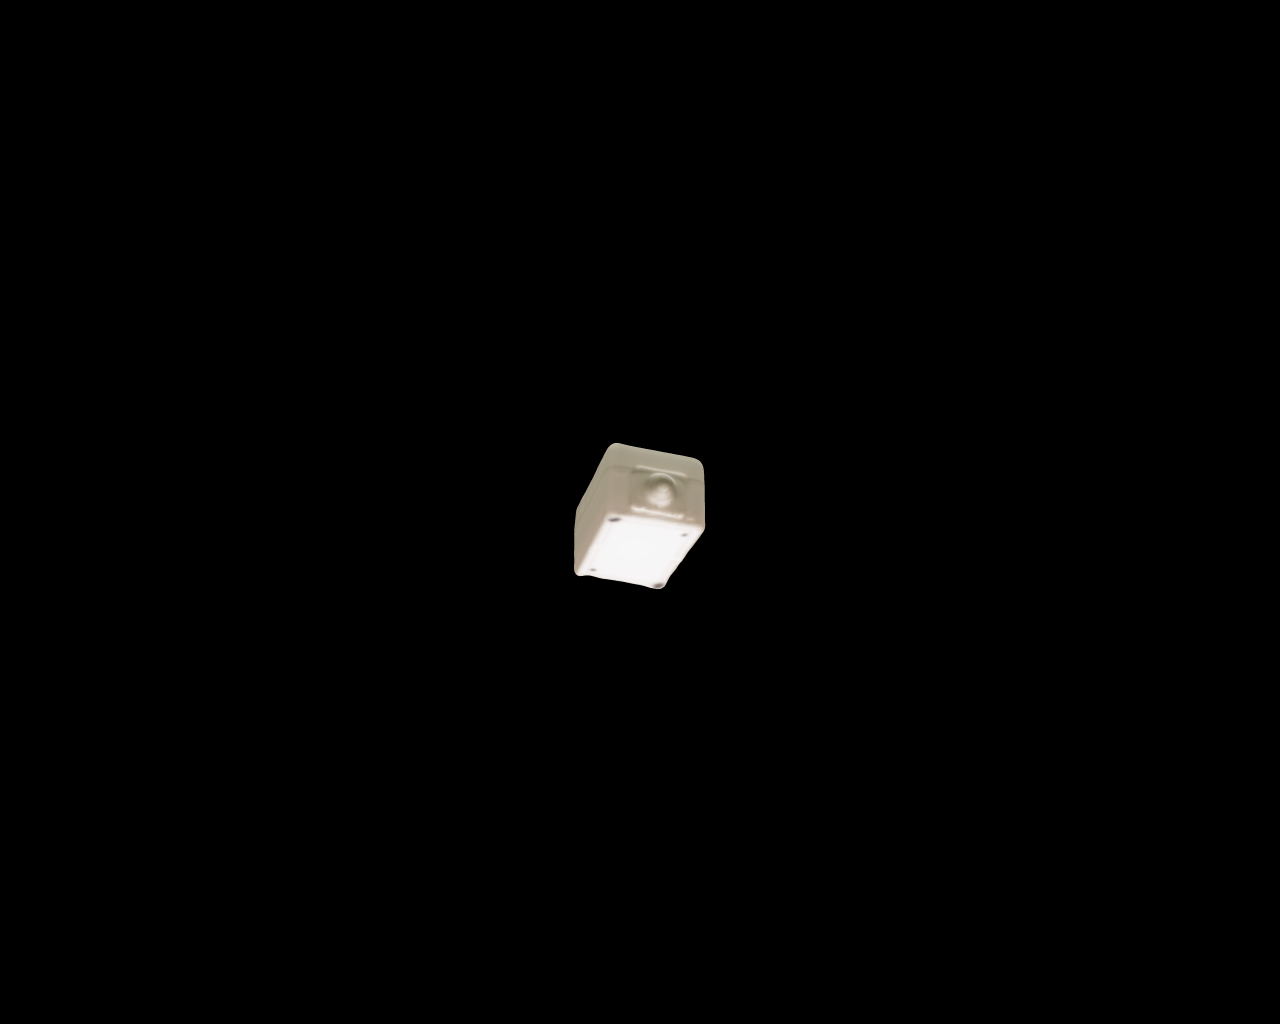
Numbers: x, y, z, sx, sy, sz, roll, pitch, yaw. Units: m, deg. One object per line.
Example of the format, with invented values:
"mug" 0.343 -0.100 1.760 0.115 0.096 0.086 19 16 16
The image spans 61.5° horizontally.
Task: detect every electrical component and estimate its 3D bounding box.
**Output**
"electrical component" 0.001 -0.003 0.650 0.062 0.061 0.096 10 -34 -15
